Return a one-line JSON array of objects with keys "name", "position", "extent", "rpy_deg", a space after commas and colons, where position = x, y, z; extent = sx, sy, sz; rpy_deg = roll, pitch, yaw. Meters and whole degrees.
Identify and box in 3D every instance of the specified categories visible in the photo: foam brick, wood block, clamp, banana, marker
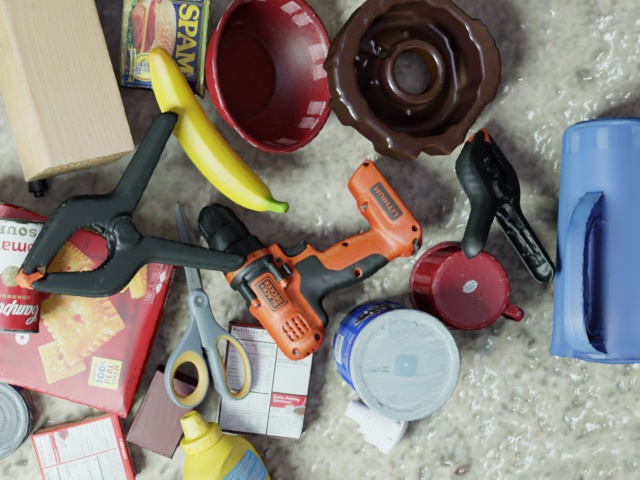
[{"name": "foam brick", "position": [-0.153, 0.170, 1.062], "extent": [0.051, 0.053, 0.078], "rpy_deg": [25, 88, -6]}, {"name": "wood block", "position": [-0.257, -0.169, 1.019], "extent": [0.090, 0.090, 0.206], "rpy_deg": [-16, 92, -28]}, {"name": "clamp", "position": [-0.182, -0.018, 0.972], "extent": [0.209, 0.036, 0.164], "rpy_deg": [-22, 94, -28]}, {"name": "clamp", "position": [0.182, -0.033, 1.069], "extent": [0.120, 0.039, 0.171], "rpy_deg": [30, 45, -34]}, {"name": "banana", "position": [-0.105, -0.097, 1.030], "extent": [0.198, 0.070, 0.037], "rpy_deg": [49, 49, -5]}, {"name": "marker", "position": [-0.287, -0.103, 1.062], "extent": [0.020, 0.020, 0.121], "rpy_deg": [-7, 91, -6]}]

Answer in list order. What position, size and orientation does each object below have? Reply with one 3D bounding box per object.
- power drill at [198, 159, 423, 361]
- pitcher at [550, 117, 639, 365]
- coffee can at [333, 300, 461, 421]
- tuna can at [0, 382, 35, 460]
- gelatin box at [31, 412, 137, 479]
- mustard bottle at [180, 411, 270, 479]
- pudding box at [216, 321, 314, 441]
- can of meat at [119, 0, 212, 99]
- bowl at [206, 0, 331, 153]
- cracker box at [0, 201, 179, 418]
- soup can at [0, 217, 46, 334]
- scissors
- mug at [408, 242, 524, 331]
[{"name": "power drill", "position": [-0.007, 0.001, 1.065], "extent": [0.187, 0.057, 0.184], "rpy_deg": [-35, 77, -7]}, {"name": "pitcher", "position": [0.293, 0.003, 1.067], "extent": [0.145, 0.149, 0.243], "rpy_deg": [1, 87, -6]}, {"name": "coffee can", "position": [0.071, 0.114, 1.041], "extent": [0.102, 0.140, 0.103], "rpy_deg": [0, 90, -6]}, {"name": "tuna can", "position": [-0.327, 0.175, 1.053], "extent": [0.086, 0.034, 0.086], "rpy_deg": [0, 90, -6]}, {"name": "gelatin box", "position": [-0.235, 0.216, 1.065], "extent": [0.089, 0.030, 0.073], "rpy_deg": [-15, 93, -6]}, {"name": "mustard bottle", "position": [-0.083, 0.251, 1.039], "extent": [0.058, 0.096, 0.191], "rpy_deg": [-19, 104, 34]}, {"name": "pudding box", "position": [-0.055, 0.142, 1.080], "extent": [0.090, 0.039, 0.113], "rpy_deg": [8, 87, -5]}, {"name": "can of meat", "position": [-0.153, -0.196, 1.059], "extent": [0.084, 0.057, 0.102], "rpy_deg": [5, 90, -4]}, {"name": "bowl", "position": [-0.058, -0.164, 1.047], "extent": [0.161, 0.055, 0.162], "rpy_deg": [-1, 91, -44]}, {"name": "cracker box", "position": [-0.262, 0.062, 1.040], "extent": [0.213, 0.072, 0.164], "rpy_deg": [18, 88, -5]}, {"name": "soup can", "position": [-0.283, 0.031, 0.969], "extent": [0.068, 0.068, 0.102], "rpy_deg": [6, 88, -6]}, {"name": "scissors", "position": [-0.130, 0.073, 1.022], "extent": [0.096, 0.016, 0.202], "rpy_deg": [-30, 103, -23]}, {"name": "mug", "position": [0.153, 0.054, 1.079], "extent": [0.117, 0.081, 0.093], "rpy_deg": [28, 87, -6]}]
